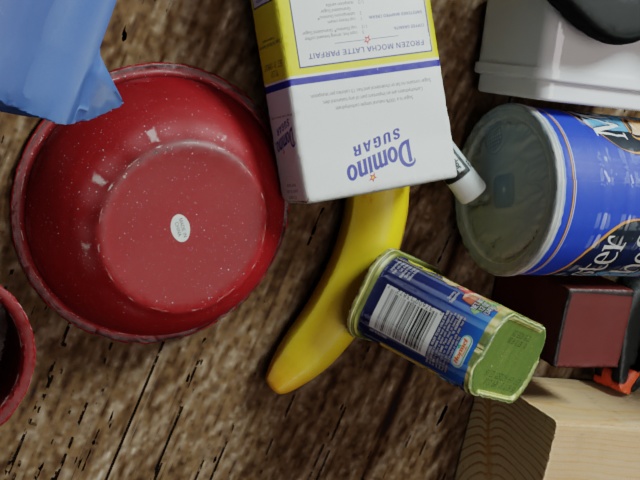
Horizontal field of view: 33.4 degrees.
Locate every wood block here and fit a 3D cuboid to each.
[{"bbox_3d":[0.209,0.154,0.739,0.205,0.090,0.091,7,102,-26],"label":"wood block"}]

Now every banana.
[{"bbox_3d":[0.015,0.000,0.636,0.069,0.037,0.198,8,100,-5],"label":"banana"}]

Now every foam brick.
[{"bbox_3d":[0.153,0.045,0.688,0.052,0.078,0.051,3,104,-24],"label":"foam brick"}]

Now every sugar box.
[{"bbox_3d":[0.013,-0.113,0.575,0.093,0.048,0.176,-10,97,-21],"label":"sugar box"}]

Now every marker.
[{"bbox_3d":[0.055,-0.073,0.626,0.020,0.020,0.121,-41,104,-9],"label":"marker"}]

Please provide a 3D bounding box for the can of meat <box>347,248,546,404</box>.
[{"bbox_3d":[0.077,0.053,0.628,0.102,0.084,0.057,22,94,-60],"label":"can of meat"}]

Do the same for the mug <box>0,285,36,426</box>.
[{"bbox_3d":[-0.200,0.038,0.517,0.093,0.082,0.117,-44,118,-8],"label":"mug"}]

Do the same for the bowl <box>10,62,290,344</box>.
[{"bbox_3d":[-0.081,-0.012,0.574,0.161,0.055,0.162,-7,107,-23],"label":"bowl"}]

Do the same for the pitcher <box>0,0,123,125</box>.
[{"bbox_3d":[-0.137,-0.183,0.460,0.243,0.145,0.149,-68,159,1],"label":"pitcher"}]

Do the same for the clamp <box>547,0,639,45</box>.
[{"bbox_3d":[0.196,-0.145,0.593,0.209,0.036,0.164,-8,105,-22],"label":"clamp"}]

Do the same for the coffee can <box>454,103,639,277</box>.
[{"bbox_3d":[0.169,-0.028,0.660,0.140,0.103,0.103,2,104,-26],"label":"coffee can"}]

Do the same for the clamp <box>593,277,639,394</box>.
[{"bbox_3d":[0.255,0.035,0.755,0.120,0.039,0.171,27,89,-24],"label":"clamp"}]
